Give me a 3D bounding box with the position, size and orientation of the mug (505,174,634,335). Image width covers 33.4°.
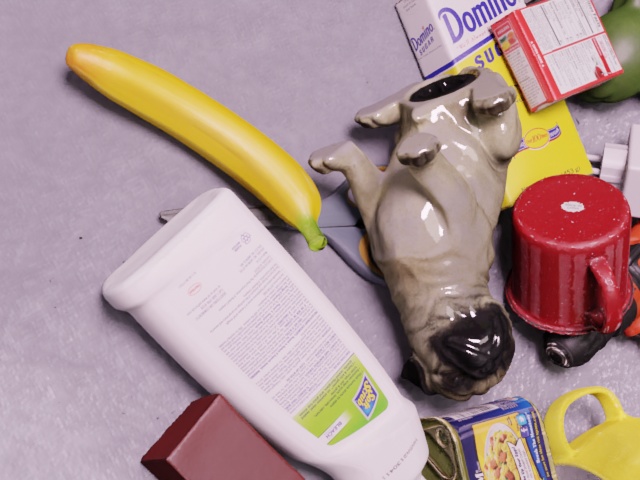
[{"bbox_3d":[0.181,0.015,0.754,0.093,0.081,0.117,-14,43,-3],"label":"mug"}]

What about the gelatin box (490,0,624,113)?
[{"bbox_3d":[0.178,-0.143,0.799,0.089,0.030,0.073,-24,89,-35],"label":"gelatin box"}]

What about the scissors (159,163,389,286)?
[{"bbox_3d":[-0.005,0.001,0.726,0.201,0.016,0.096,-18,88,-30],"label":"scissors"}]

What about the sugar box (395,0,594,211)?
[{"bbox_3d":[0.133,-0.115,0.809,0.093,0.048,0.176,-22,91,-31],"label":"sugar box"}]

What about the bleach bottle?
[{"bbox_3d":[-0.017,0.090,0.674,0.102,0.068,0.250,-44,105,-15],"label":"bleach bottle"}]

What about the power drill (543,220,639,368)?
[{"bbox_3d":[0.272,0.089,0.833,0.184,0.057,0.187,-40,99,-29],"label":"power drill"}]

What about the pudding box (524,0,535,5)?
[{"bbox_3d":[0.152,-0.240,0.821,0.113,0.090,0.039,33,67,-19],"label":"pudding box"}]

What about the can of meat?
[{"bbox_3d":[0.114,0.163,0.732,0.083,0.058,0.102,-9,84,-32],"label":"can of meat"}]

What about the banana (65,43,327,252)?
[{"bbox_3d":[-0.069,-0.067,0.680,0.197,0.069,0.037,35,100,-5],"label":"banana"}]

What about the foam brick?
[{"bbox_3d":[-0.059,0.139,0.646,0.078,0.051,0.053,48,63,-11],"label":"foam brick"}]
